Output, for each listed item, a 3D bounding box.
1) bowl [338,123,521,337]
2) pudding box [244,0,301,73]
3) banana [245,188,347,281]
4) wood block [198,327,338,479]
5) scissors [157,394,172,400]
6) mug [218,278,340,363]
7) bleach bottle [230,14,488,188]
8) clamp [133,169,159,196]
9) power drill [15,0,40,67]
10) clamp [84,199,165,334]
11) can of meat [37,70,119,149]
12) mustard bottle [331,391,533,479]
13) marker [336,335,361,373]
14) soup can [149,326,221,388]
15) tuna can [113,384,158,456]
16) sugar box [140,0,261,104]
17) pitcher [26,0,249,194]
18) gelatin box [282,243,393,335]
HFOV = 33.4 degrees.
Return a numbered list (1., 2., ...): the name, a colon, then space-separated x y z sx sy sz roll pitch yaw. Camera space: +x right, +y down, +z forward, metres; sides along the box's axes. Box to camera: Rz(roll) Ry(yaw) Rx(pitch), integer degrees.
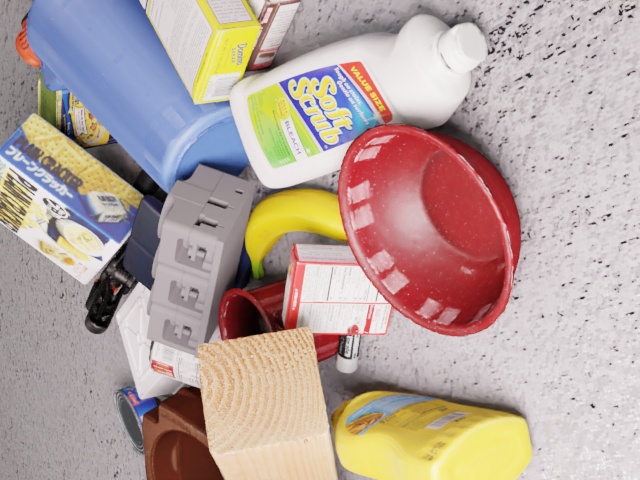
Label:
1. bowl: 0.087 -0.015 0.757 0.162 0.055 0.162 31 135 35
2. pudding box: -0.069 -0.215 0.923 0.113 0.039 0.090 61 146 22
3. banana: -0.018 -0.014 0.941 0.069 0.037 0.198 57 148 -9
4. wood block: -0.037 0.157 0.881 0.206 0.091 0.090 83 177 -62
5. scissors: -0.138 0.174 1.203 0.202 0.016 0.096 26 122 47
6. mug: -0.027 0.073 0.945 0.117 0.081 0.093 -44 68 53
7. bleach bottle: 0.028 -0.114 0.808 0.251 0.067 0.102 -19 90 54
8. clamp: -0.172 -0.102 1.117 0.172 0.039 0.120 -10 101 53
9. power drill: -0.275 -0.303 1.132 0.185 0.057 0.188 -36 63 25
10. clamp: -0.220 0.032 1.201 0.036 0.164 0.210 35 168 -12
11. can of meat: -0.265 -0.149 1.187 0.057 0.083 0.102 41 135 39
12. mustard bottle: 0.067 0.154 0.832 0.192 0.096 0.058 2 109 58
13. marker: 0.029 0.061 0.916 0.020 0.020 0.121 38 132 41
14. soup can: -0.109 0.115 1.054 0.102 0.068 0.068 16 121 17
15. tuna can: -0.221 0.219 1.315 0.086 0.033 0.086 41 142 43
16. sugar box: -0.114 -0.212 0.914 0.176 0.048 0.093 64 148 25
17. pitcher: -0.158 -0.159 1.009 0.243 0.144 0.149 47 150 28
18. gelatin box: 0.017 0.040 0.864 0.030 0.089 0.073 -104 19 -54
